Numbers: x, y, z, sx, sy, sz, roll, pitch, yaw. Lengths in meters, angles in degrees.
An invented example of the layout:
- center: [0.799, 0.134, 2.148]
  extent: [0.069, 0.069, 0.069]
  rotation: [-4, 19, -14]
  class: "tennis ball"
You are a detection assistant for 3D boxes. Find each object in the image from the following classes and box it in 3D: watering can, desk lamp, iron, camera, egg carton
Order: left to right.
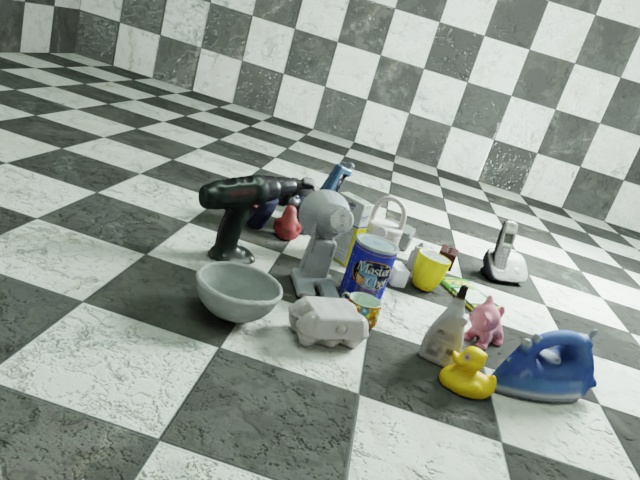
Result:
- center: [-0.063, -0.143, 1.803]
  extent: [0.143, 0.101, 0.136]
  rotation: [14, 20, -9]
  class: "camera"
- center: [0.012, 0.005, 1.296]
  extent: [0.118, 0.213, 0.203]
  rotation: [11, 20, -16]
  class: "desk lamp"
- center: [0.016, 0.159, 1.098]
  extent: [0.151, 0.069, 0.107]
  rotation: [7, 22, -28]
  class: "egg carton"
- center: [0.171, -0.022, 1.530]
  extent: [0.101, 0.194, 0.172]
  rotation: [14, 20, -10]
  class: "watering can"
- center: [0.451, 0.237, 1.144]
  extent: [0.259, 0.141, 0.118]
  rotation: [6, 22, -29]
  class: "iron"

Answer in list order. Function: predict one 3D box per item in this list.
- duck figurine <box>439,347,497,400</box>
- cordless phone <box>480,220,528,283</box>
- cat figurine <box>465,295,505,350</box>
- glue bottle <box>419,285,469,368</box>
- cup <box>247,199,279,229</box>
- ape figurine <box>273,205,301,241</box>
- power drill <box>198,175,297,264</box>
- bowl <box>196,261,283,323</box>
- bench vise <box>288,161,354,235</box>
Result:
- center: [0.285, 0.243, 1.072]
  extent: [0.104, 0.086, 0.077]
  rotation: [18, 19, 3]
  class: "duck figurine"
- center: [0.578, 0.036, 1.728]
  extent: [0.148, 0.185, 0.094]
  rotation: [7, 22, -27]
  class: "cordless phone"
- center: [0.374, 0.178, 1.273]
  extent: [0.128, 0.118, 0.067]
  rotation: [-4, 28, -46]
  class: "cat figurine"
- center: [0.256, 0.166, 1.125]
  extent: [0.078, 0.173, 0.037]
  rotation: [23, 20, 17]
  class: "glue bottle"
- center: [-0.178, -0.084, 1.554]
  extent: [0.117, 0.095, 0.092]
  rotation: [21, 20, 11]
  class: "cup"
- center: [-0.084, -0.050, 1.546]
  extent: [0.078, 0.092, 0.076]
  rotation: [17, 19, -2]
  class: "ape figurine"
- center: [-0.173, -0.053, 1.305]
  extent: [0.230, 0.208, 0.075]
  rotation: [2, 25, -37]
  class: "power drill"
- center: [-0.158, 0.108, 1.080]
  extent: [0.167, 0.075, 0.167]
  rotation: [15, 19, -5]
  class: "bowl"
- center: [0.020, -0.119, 1.628]
  extent: [0.121, 0.220, 0.208]
  rotation: [30, 23, 32]
  class: "bench vise"
